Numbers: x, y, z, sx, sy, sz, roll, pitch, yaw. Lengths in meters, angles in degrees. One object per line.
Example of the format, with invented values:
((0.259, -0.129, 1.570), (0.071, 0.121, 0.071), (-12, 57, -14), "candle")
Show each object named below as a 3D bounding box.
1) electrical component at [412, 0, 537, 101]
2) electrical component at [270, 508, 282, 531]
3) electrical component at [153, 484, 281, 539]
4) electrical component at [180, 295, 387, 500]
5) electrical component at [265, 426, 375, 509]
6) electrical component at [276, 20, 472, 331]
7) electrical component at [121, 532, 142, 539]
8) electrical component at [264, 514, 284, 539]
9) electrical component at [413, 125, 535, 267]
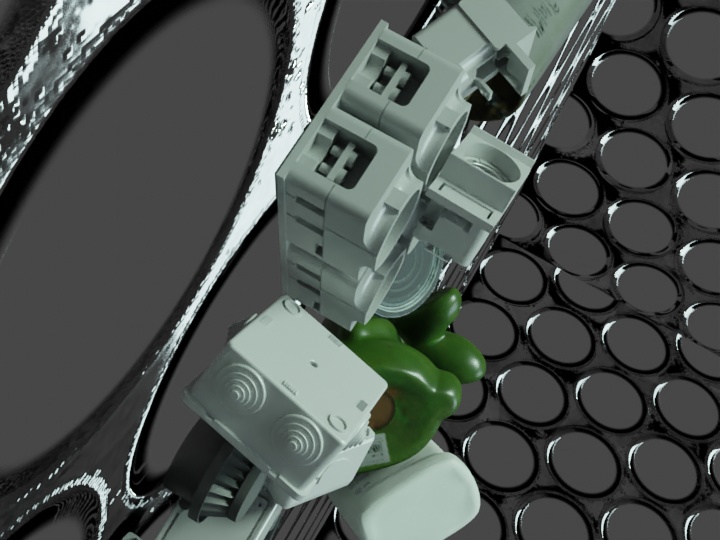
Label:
((0.067, -0.137, 0.655), (0.064, 0.081, 0.042), (-36, 168, -7), "electrical component")
((-0.084, 0.168, 0.902), (0.099, 0.064, 0.099), (-159, -90, -87), "electrical component")
((-0.103, 0.187, 0.759), (0.096, 0.062, 0.061), (-59, 172, -10), "electrical component")
((-0.039, 0.068, 0.610), (0.048, 0.100, 0.100), (-50, 178, 25), "electrical component")
((-0.048, 0.108, 0.739), (0.062, 0.096, 0.061), (-13, 140, -41), "electrical component")
((0.006, -0.043, 0.631), (0.105, 0.060, 0.186), (-58, 172, -19), "electrical component")
((-0.134, 0.207, 0.632), (0.096, 0.062, 0.061), (-52, 169, -48), "electrical component")
((-0.112, 0.242, 0.932), (0.096, 0.061, 0.061), (-64, 178, -56), "electrical component")
((0.064, -0.040, 0.620), (0.081, 0.042, 0.063), (-49, 168, -55), "electrical component")
